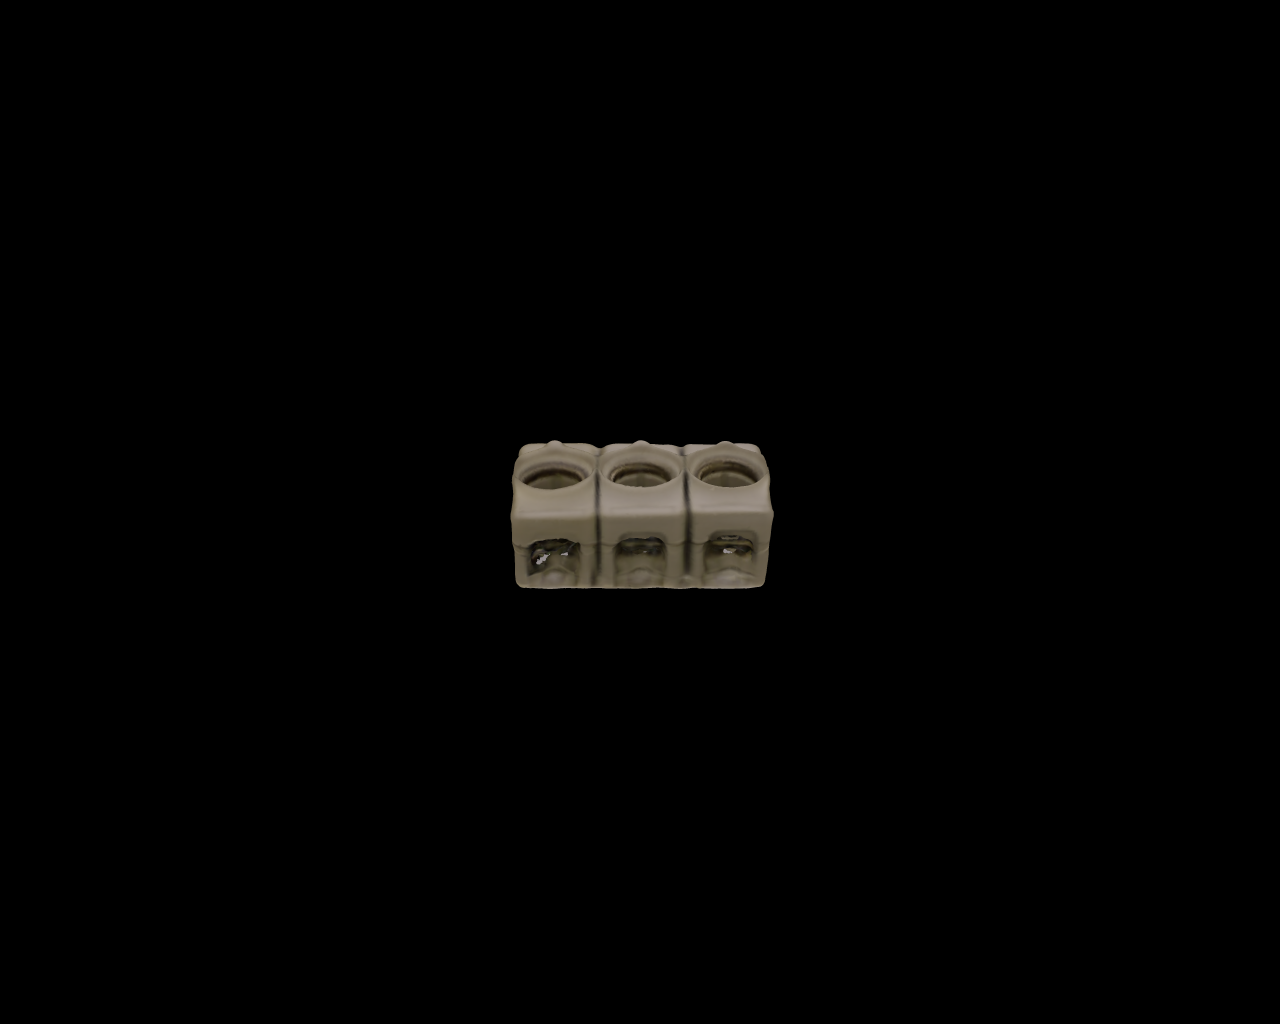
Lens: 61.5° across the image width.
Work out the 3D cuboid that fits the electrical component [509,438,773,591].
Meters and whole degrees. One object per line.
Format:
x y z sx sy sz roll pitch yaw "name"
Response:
0.001 -0.003 0.650 0.150 0.061 0.090 0 32 0 "electrical component"
